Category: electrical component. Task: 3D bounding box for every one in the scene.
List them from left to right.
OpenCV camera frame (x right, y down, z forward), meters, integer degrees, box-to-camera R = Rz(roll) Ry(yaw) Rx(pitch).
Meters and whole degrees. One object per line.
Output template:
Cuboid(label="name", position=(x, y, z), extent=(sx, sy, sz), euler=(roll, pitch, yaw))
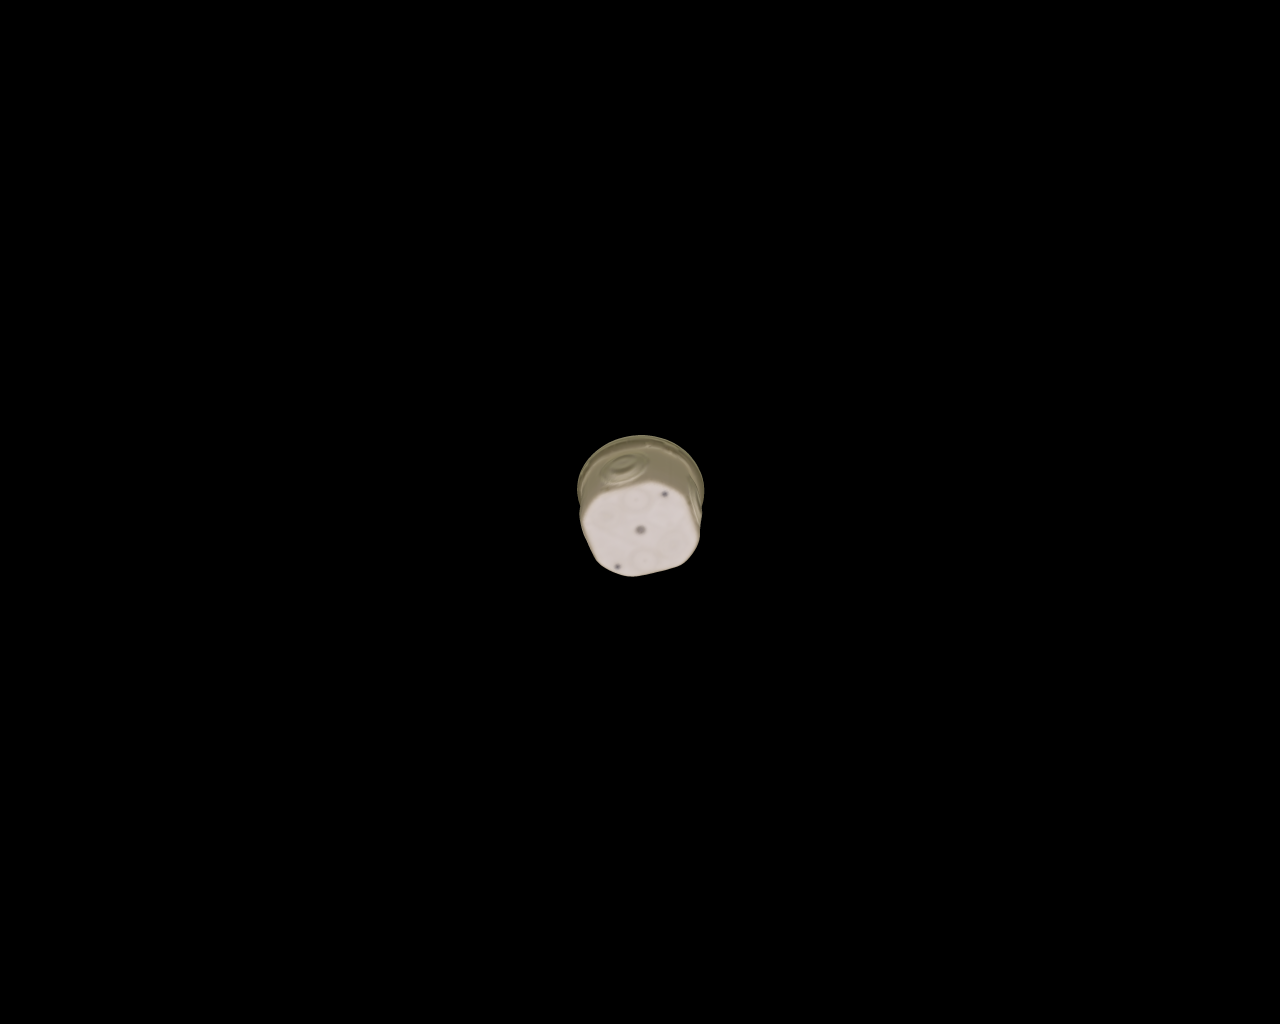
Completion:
Cuboid(label="electrical component", position=(0.001, -0.003, 0.650), extent=(0.080, 0.080, 0.051), euler=(0, 33, 0))
